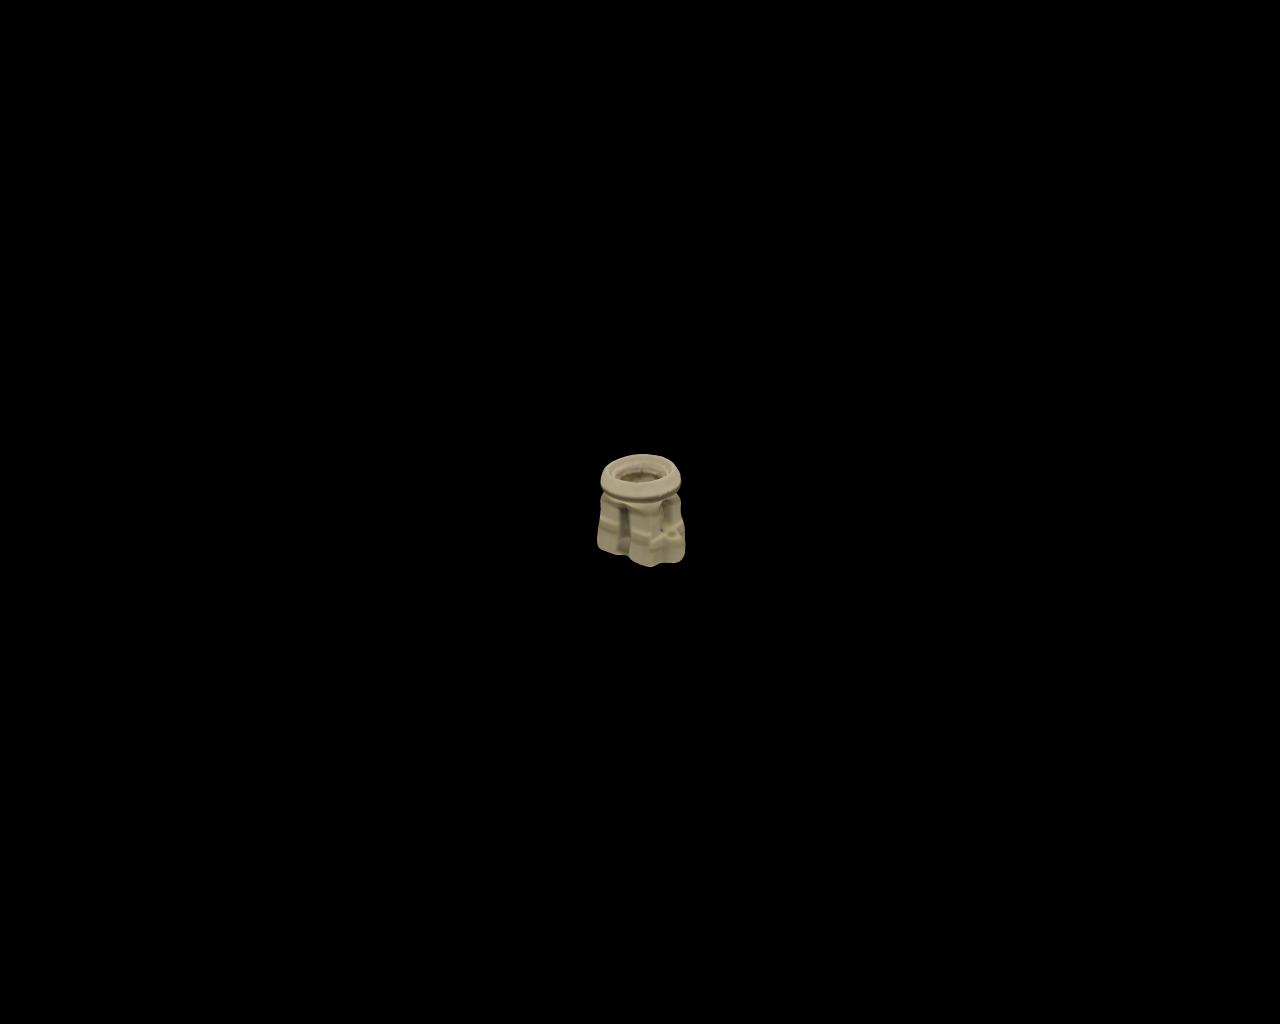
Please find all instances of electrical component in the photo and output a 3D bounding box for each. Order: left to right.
[{"bbox_3d":[0.001,-0.003,0.650,0.066,0.055,0.048,18,32,31],"label":"electrical component"}]
